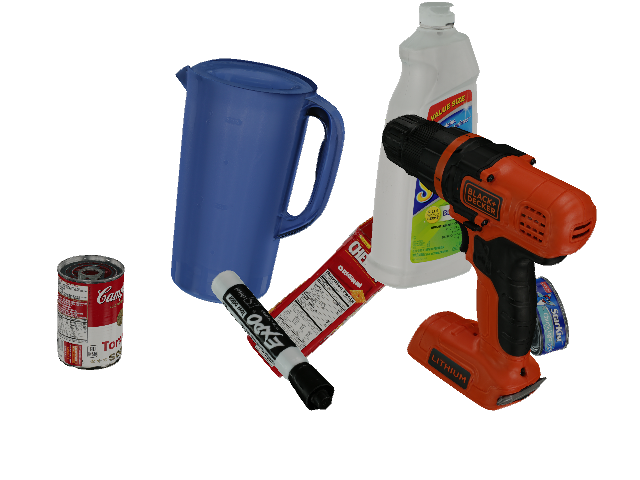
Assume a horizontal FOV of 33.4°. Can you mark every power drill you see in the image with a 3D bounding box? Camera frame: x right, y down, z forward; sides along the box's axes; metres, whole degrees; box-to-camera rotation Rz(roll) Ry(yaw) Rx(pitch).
[{"bbox_3d":[0.107,0.014,0.774,0.057,0.188,0.185,-21,37,-31],"label":"power drill"}]

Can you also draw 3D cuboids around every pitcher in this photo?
[{"bbox_3d":[-0.078,-0.058,1.109,0.144,0.243,0.149,0,23,-27],"label":"pitcher"}]

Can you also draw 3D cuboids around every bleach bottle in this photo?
[{"bbox_3d":[0.094,-0.087,0.970,0.102,0.251,0.068,-11,24,-27],"label":"bleach bottle"}]

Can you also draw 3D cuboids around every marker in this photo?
[{"bbox_3d":[-0.029,0.058,0.630,0.020,0.020,0.121,0,32,-38],"label":"marker"}]

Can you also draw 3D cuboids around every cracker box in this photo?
[{"bbox_3d":[0.028,0.050,1.259,0.214,0.072,0.164,-44,-4,30],"label":"cracker box"}]

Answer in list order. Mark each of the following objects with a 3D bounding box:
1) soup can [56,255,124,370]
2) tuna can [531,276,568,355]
[{"bbox_3d":[-0.239,0.075,1.107,0.068,0.102,0.068,5,20,-2],"label":"soup can"},{"bbox_3d":[0.247,0.086,1.208,0.033,0.086,0.086,-15,2,-8],"label":"tuna can"}]
